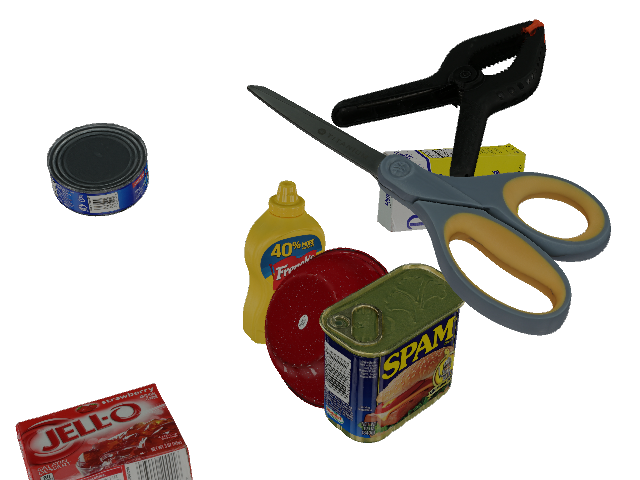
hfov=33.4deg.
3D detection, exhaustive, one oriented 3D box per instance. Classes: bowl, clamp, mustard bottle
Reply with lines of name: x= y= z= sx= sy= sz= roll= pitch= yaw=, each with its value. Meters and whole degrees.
bowl: x=-0.002 y=0.082 z=1.040 sx=0.162 sy=0.162 sz=0.055 roll=0 pitch=-11 yaw=39
clamp: x=0.136 y=-0.129 z=0.960 sx=0.209 sy=0.036 sz=0.165 roll=-33 pitch=47 yaw=-16
mustard bottle: x=-0.041 y=0.022 z=1.231 sx=0.096 sy=0.192 sz=0.058 roll=-11 pitch=28 yaw=-25

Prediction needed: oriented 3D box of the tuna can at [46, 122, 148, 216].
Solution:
tuna can: x=-0.193 y=-0.062 z=0.931 sx=0.086 sy=0.086 sz=0.034 roll=0 pitch=-42 yaw=-3

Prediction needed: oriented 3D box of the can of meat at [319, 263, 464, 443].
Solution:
can of meat: x=0.048 y=0.077 z=0.723 sx=0.101 sy=0.084 sz=0.058 roll=-27 pitch=44 yaw=-34

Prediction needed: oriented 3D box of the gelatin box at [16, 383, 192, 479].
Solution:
gelatin box: x=-0.129 y=0.124 z=0.629 sx=0.089 sy=0.030 sz=0.073 roll=-14 pitch=27 yaw=-18

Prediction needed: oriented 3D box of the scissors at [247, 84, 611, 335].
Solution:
scissors: x=0.058 y=-0.035 z=0.525 sx=0.096 sy=0.202 sz=0.016 roll=-28 pitch=-32 yaw=-23

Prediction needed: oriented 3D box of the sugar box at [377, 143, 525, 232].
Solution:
sugar box: x=0.160 y=-0.064 z=1.301 sx=0.176 sy=0.093 sz=0.048 roll=-7 pitch=24 yaw=-22
